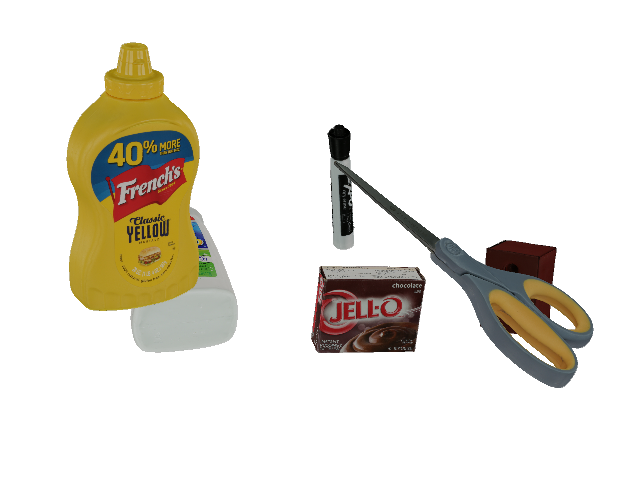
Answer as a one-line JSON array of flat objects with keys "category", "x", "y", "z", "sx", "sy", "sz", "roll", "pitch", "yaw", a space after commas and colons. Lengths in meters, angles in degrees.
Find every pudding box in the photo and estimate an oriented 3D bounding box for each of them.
[{"category": "pudding box", "x": 0.051, "y": 0.074, "z": 1.147, "sx": 0.113, "sy": 0.090, "sz": 0.039, "roll": 0, "pitch": 27, "yaw": -13}]

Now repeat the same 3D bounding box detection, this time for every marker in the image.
[{"category": "marker", "x": 0.018, "y": -0.045, "z": 0.914, "sx": 0.020, "sy": 0.121, "sz": 0.020, "roll": -2, "pitch": 37, "yaw": 1}]

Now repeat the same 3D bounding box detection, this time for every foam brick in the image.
[{"category": "foam brick", "x": 0.182, "y": 0.043, "z": 0.985, "sx": 0.053, "sy": 0.078, "sz": 0.051, "roll": 9, "pitch": 15, "yaw": 28}]

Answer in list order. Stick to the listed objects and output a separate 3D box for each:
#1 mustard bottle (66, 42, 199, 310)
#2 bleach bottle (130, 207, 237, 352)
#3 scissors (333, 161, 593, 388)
[{"category": "mustard bottle", "x": -0.134, "y": -0.047, "z": 0.773, "sx": 0.096, "sy": 0.192, "sz": 0.058, "roll": -11, "pitch": 28, "yaw": -30}, {"category": "bleach bottle", "x": -0.156, "y": 0.018, "z": 1.083, "sx": 0.102, "sy": 0.068, "sz": 0.251, "roll": -4, "pitch": 28, "yaw": -16}, {"category": "scissors", "x": 0.098, "y": 0.012, "z": 0.682, "sx": 0.096, "sy": 0.016, "sz": 0.202, "roll": -9, "pitch": 50, "yaw": -44}]
